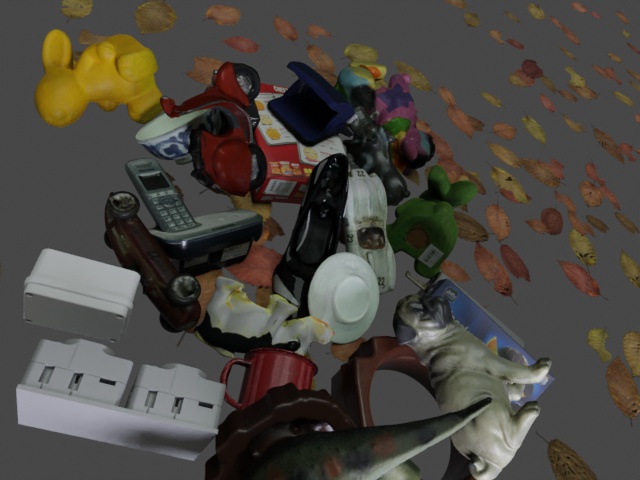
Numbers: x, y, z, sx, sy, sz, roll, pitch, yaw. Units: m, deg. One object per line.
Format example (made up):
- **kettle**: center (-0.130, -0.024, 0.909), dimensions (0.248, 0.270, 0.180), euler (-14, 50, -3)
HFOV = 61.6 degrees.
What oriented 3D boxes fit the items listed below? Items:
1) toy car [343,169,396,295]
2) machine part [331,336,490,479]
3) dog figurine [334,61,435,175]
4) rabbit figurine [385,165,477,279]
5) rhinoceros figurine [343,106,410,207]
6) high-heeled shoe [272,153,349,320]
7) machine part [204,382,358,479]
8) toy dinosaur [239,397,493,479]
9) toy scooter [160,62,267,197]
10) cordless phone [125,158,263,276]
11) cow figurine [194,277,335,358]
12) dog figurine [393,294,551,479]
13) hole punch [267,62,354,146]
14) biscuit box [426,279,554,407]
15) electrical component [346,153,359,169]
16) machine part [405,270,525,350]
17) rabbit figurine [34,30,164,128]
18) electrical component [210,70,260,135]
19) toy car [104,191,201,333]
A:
- **toy car**: center (0.071, -0.013, 0.838), dimensions (0.073, 0.056, 0.201), euler (-3, 83, -26)
- **machine part**: center (0.120, 0.233, 0.695), dimensions (0.201, 0.087, 0.201), euler (9, 52, -23)
- **dog figurine**: center (0.123, -0.219, 1.019), dimensions (0.191, 0.108, 0.219), euler (9, 56, -23)
- **rabbit figurine**: center (0.184, -0.048, 0.910), dimensions (0.121, 0.159, 0.170), euler (27, 32, 5)
- **rhinoceros figurine**: center (0.089, -0.142, 0.939), dimensions (0.073, 0.112, 0.190), euler (-13, 71, -32)
- **high-heeled shoe**: center (-0.002, -0.002, 0.760), dimensions (0.086, 0.145, 0.249), euler (16, 54, -15)
- **machine part**: center (-0.032, 0.240, 0.566), dimensions (0.179, 0.056, 0.179), euler (-2, 99, -14)
- **toy dinosaur**: center (-0.025, 0.261, 0.487), dimensions (0.192, 0.131, 0.405), euler (39, 80, -16)
- **toy scooter**: center (-0.144, -0.144, 0.724), dimensions (0.135, 0.183, 0.075), euler (-11, 18, -31)
- **cordless phone**: center (-0.180, -0.048, 0.748), dimensions (0.146, 0.088, 0.184), euler (-18, 62, -36)
- **cow figurine**: center (-0.069, 0.117, 0.686), dimensions (0.167, 0.068, 0.098), euler (24, 82, -7)
- **dog figurine**: center (0.155, 0.169, 0.653), dimensions (0.191, 0.121, 0.172), euler (28, 43, 12)
- **hole punch**: center (-0.005, -0.230, 0.876), dimensions (0.142, 0.092, 0.116), euler (43, 42, 12)
- **biscuit box**: center (0.228, 0.143, 0.761), dimensions (0.203, 0.059, 0.063), euler (43, 85, 5)
- **electrical component**: center (0.051, -0.097, 0.915), dimensions (0.021, 0.063, 0.094), euler (2, 57, -28)
- **machine part**: center (0.227, 0.130, 0.832), dimensions (0.243, 0.079, 0.079), euler (41, 48, 4)
- **rabbit figurine**: center (-0.339, -0.235, 0.784), dimensions (0.173, 0.121, 0.162), euler (-39, 76, -22)
- **electrical component**: center (-0.141, -0.178, 0.840), dimensions (0.058, 0.114, 0.134), euler (-3, 58, -25)
- **toy car**: center (-0.216, 0.028, 0.665), dimensions (0.053, 0.089, 0.202), euler (-30, 74, -35)
